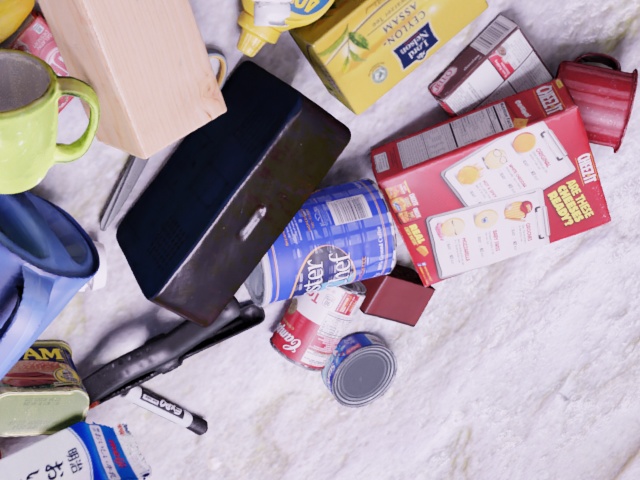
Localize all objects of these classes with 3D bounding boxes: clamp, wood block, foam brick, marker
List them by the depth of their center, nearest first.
[{"bbox_3d":[-0.164,-0.183,0.869,0.090,0.090,0.206,-35,125,-26],"label":"wood block"},{"bbox_3d":[-0.151,0.113,1.083,0.210,0.036,0.164,-30,170,9],"label":"clamp"},{"bbox_3d":[-0.166,0.184,1.154,0.020,0.020,0.121,-50,129,5],"label":"marker"},{"bbox_3d":[0.077,0.057,1.192,0.078,0.053,0.051,16,108,-36],"label":"foam brick"}]

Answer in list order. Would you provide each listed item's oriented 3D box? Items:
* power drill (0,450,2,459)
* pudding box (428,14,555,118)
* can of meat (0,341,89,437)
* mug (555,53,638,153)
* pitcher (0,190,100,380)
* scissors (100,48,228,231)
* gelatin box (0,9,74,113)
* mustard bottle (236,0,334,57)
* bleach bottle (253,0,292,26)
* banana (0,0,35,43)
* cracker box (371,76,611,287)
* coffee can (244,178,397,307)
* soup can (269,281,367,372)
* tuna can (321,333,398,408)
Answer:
[{"bbox_3d":[-0.407,0.292,1.061,0.187,0.057,0.184,-8,117,-29],"label":"power drill"},{"bbox_3d":[0.182,-0.166,1.128,0.113,0.039,0.090,-44,130,4],"label":"pudding box"},{"bbox_3d":[-0.280,0.143,1.025,0.101,0.084,0.057,3,116,-30],"label":"can of meat"},{"bbox_3d":[0.294,-0.157,1.159,0.081,0.117,0.093,13,153,8],"label":"mug"},{"bbox_3d":[-0.309,0.076,0.920,0.243,0.145,0.149,-50,173,16],"label":"pitcher"},{"bbox_3d":[-0.167,-0.106,0.984,0.202,0.016,0.096,-47,127,3],"label":"scissors"},{"bbox_3d":[-0.245,-0.140,0.911,0.089,0.030,0.073,-45,129,2],"label":"gelatin box"},{"bbox_3d":[-0.020,-0.251,0.952,0.096,0.058,0.192,23,105,-35],"label":"mustard bottle"},{"bbox_3d":[-0.045,-0.300,0.860,0.102,0.068,0.251,-7,105,-34],"label":"bleach bottle"},{"bbox_3d":[-0.325,-0.163,0.848,0.197,0.037,0.070,-7,121,-26],"label":"banana"},{"bbox_3d":[0.180,-0.058,1.127,0.214,0.072,0.164,-21,129,10],"label":"cracker box"},{"bbox_3d":[-0.007,0.001,1.074,0.140,0.103,0.103,-14,123,-18],"label":"coffee can"},{"bbox_3d":[-0.002,0.082,1.153,0.068,0.069,0.102,20,106,-36],"label":"soup can"},{"bbox_3d":[0.045,0.151,1.242,0.086,0.034,0.086,-14,123,-22],"label":"tuna can"}]
